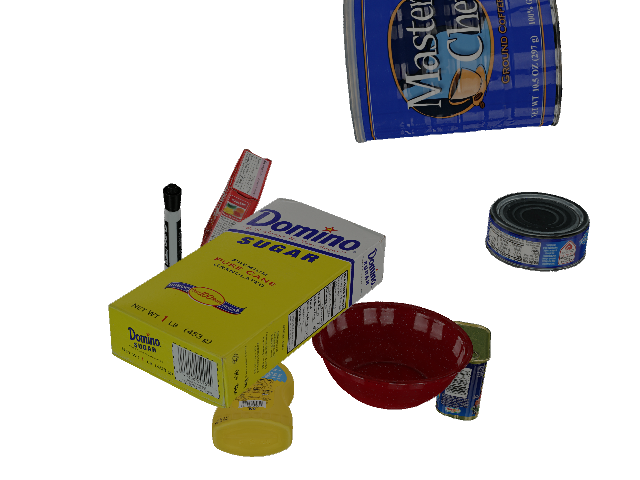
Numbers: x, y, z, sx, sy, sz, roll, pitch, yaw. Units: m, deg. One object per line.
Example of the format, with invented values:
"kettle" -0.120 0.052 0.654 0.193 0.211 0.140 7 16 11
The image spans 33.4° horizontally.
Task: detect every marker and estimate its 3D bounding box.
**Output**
"marker" -0.154 -0.010 1.114 0.020 0.121 0.020 4 41 -3

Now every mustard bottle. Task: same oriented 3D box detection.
"mustard bottle" -0.082 0.193 1.343 0.096 0.058 0.191 -2 26 1

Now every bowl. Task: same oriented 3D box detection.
"bowl" 0.071 0.123 1.077 0.162 0.055 0.162 2 25 -1

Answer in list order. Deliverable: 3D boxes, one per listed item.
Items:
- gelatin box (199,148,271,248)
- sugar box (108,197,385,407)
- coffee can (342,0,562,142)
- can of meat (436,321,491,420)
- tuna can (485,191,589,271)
"gelatin box" -0.075 -0.030 0.930 0.030 0.073 0.089 25 27 -8
"sugar box" -0.042 0.033 0.692 0.093 0.048 0.175 21 39 28
"coffee can" 0.090 -0.125 0.745 0.140 0.103 0.102 -4 0 6
"can of meat" 0.172 0.158 1.295 0.057 0.084 0.102 9 21 6
"tuna can" 0.185 -0.009 0.911 0.086 0.034 0.086 1 29 -1
